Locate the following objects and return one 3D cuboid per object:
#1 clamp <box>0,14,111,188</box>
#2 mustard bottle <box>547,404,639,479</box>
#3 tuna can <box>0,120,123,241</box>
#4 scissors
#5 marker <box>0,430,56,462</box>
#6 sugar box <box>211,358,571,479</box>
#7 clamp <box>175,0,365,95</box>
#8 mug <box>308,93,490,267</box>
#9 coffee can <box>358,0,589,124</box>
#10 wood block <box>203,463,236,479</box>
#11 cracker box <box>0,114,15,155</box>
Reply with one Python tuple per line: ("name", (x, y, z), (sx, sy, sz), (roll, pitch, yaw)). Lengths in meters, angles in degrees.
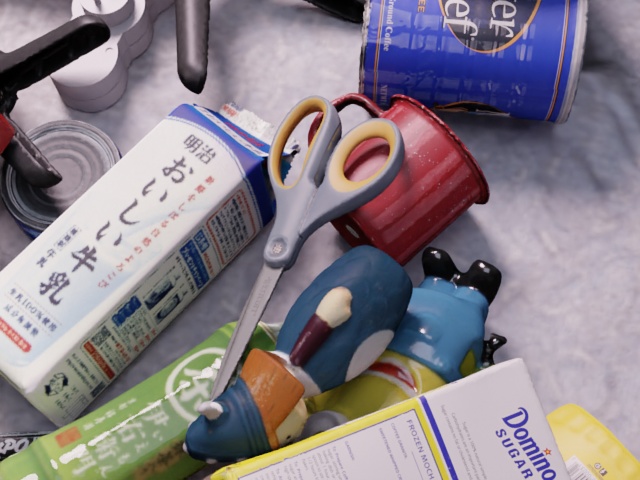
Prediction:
("clamp", (-0.217, -0.106, 0.722), (0.172, 0.039, 0.120), (17, 72, 29))
("mustard bottle", (0.103, 0.185, 0.615), (0.191, 0.058, 0.096), (-34, 61, -11))
("tuna can", (-0.172, -0.038, 0.726), (0.086, 0.034, 0.086), (-1, 69, 2))
("scissors", (-0.004, 0.001, 0.629), (0.096, 0.016, 0.201), (-2, 63, 24))
("marker", (-0.198, 0.130, 0.669), (0.121, 0.020, 0.020), (-3, 69, 1))
("sugar box", (0.041, 0.134, 0.558), (0.176, 0.048, 0.093), (-17, 81, -21))
("clamp", (-0.069, -0.210, 0.758), (0.164, 0.036, 0.210), (-22, 75, -31))
("mug", (0.040, -0.042, 0.689), (0.081, 0.093, 0.117), (-41, 90, -8))
("coffee can", (0.100, -0.136, 0.718), (0.140, 0.103, 0.103), (6, 69, 4))
("wood block", (-0.035, 0.239, 0.584), (0.090, 0.090, 0.206), (-26, 71, -8))
("cracker box", (-0.323, -0.046, 0.681), (0.214, 0.072, 0.164), (20, 71, 30))
